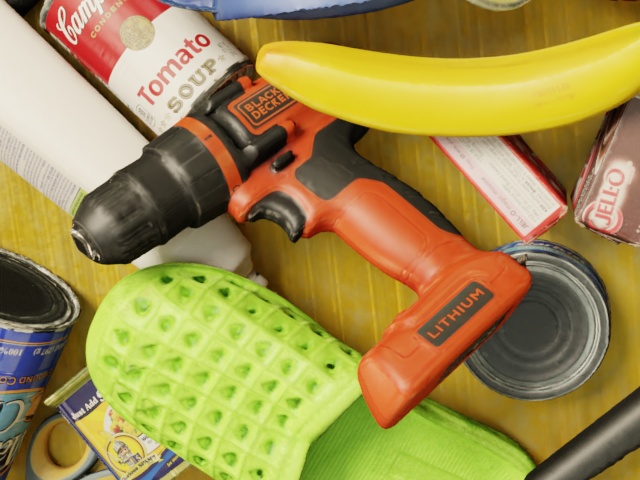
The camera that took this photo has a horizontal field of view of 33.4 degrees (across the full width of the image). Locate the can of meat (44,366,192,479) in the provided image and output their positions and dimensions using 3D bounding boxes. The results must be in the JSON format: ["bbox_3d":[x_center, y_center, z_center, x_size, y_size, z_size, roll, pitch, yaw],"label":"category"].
[{"bbox_3d":[-0.098,0.095,0.636,0.102,0.057,0.084,-39,91,18],"label":"can of meat"}]

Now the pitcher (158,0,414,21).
[{"bbox_3d":[-0.014,-0.226,0.502,0.145,0.148,0.243,2,108,40],"label":"pitcher"}]

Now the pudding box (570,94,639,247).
[{"bbox_3d":[0.161,-0.059,0.527,0.039,0.090,0.113,24,104,6],"label":"pudding box"}]

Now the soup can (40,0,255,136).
[{"bbox_3d":[-0.095,-0.108,0.593,0.102,0.068,0.069,43,107,2],"label":"soup can"}]

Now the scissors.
[{"bbox_3d":[-0.200,0.174,0.697,0.202,0.016,0.096,-21,93,16],"label":"scissors"}]

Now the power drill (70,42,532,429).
[{"bbox_3d":[-0.004,0.001,0.534,0.184,0.057,0.188,-37,75,-24],"label":"power drill"}]

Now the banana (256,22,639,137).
[{"bbox_3d":[0.071,-0.076,0.487,0.198,0.037,0.069,-5,133,20],"label":"banana"}]

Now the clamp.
[{"bbox_3d":[0.201,0.076,0.565,0.164,0.036,0.210,9,100,3],"label":"clamp"}]

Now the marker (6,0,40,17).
[{"bbox_3d":[-0.144,-0.166,0.620,0.121,0.020,0.020,-34,91,17],"label":"marker"}]

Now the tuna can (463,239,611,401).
[{"bbox_3d":[0.116,0.044,0.586,0.086,0.033,0.086,2,100,13],"label":"tuna can"}]

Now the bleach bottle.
[{"bbox_3d":[-0.129,-0.041,0.608,0.251,0.103,0.068,42,72,-5],"label":"bleach bottle"}]

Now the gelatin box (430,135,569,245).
[{"bbox_3d":[0.091,-0.044,0.556,0.030,0.073,0.089,-43,88,15],"label":"gelatin box"}]

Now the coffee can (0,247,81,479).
[{"bbox_3d":[-0.217,0.084,0.639,0.103,0.102,0.140,28,105,7],"label":"coffee can"}]
